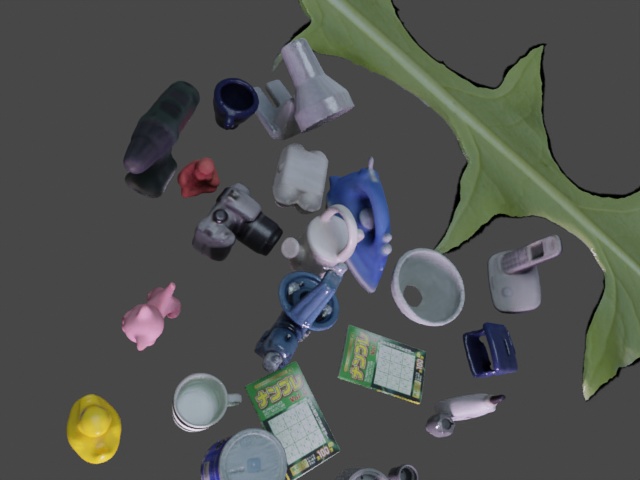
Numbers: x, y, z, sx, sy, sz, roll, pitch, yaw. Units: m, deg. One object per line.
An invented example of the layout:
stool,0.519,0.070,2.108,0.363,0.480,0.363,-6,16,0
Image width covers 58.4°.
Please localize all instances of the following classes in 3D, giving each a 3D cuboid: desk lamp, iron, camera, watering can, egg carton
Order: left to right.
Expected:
camera,-0.145,-0.023,1.074,0.137,0.100,0.143,35,58,-5
desk lamp,-0.044,-0.294,1.178,0.118,0.213,0.203,-30,81,-32
egg carton,-0.041,-0.129,1.188,0.107,0.069,0.150,17,61,-16
watering can,0.011,0.006,1.075,0.173,0.193,0.101,-39,86,-32
iron,0.103,-0.035,1.167,0.119,0.141,0.258,-5,69,-26

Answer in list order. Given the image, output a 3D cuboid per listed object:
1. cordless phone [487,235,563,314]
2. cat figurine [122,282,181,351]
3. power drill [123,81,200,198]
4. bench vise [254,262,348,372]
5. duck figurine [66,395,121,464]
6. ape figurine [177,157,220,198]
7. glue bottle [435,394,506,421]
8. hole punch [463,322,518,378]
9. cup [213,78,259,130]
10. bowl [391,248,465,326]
cordless phone,0.455,0.075,1.247,0.094,0.184,0.147,8,64,-21
cat figurine,-0.277,0.123,0.938,0.067,0.117,0.128,36,58,-5
power drill,-0.288,-0.164,1.012,0.076,0.208,0.230,26,59,-11
bench vise,-0.019,0.132,0.988,0.122,0.219,0.207,19,60,-15
duck figurine,-0.337,0.280,0.858,0.078,0.086,0.104,-14,73,-28
ape figurine,-0.226,-0.126,1.091,0.078,0.092,0.076,24,59,-12
glue bottle,0.290,0.310,1.072,0.078,0.173,0.037,6,64,-21
hole punch,0.366,0.226,1.193,0.101,0.091,0.108,-1,67,-24
cup,-0.182,-0.258,1.170,0.092,0.094,0.118,18,61,-16
bowl,0.211,0.105,1.190,0.168,0.074,0.167,10,63,-20
